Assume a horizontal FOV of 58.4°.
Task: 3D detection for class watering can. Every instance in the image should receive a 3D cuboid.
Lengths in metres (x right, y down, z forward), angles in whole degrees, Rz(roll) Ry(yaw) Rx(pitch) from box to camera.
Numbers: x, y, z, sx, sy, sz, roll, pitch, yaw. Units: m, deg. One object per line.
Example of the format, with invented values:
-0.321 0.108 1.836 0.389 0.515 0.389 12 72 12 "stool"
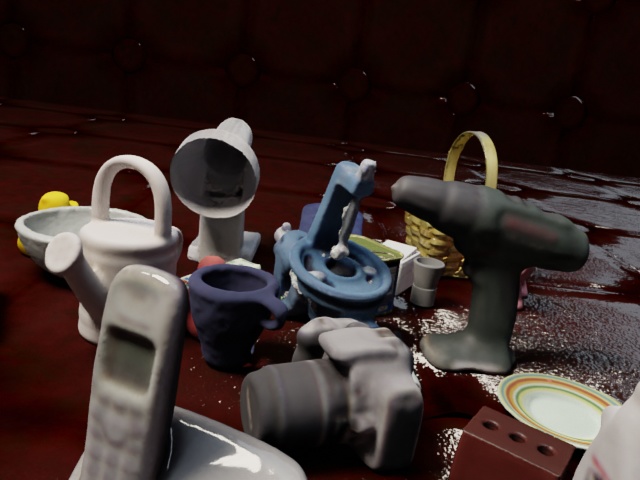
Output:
-0.203 0.009 0.601 0.101 0.194 0.173 8 17 0 "watering can"

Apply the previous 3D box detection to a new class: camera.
0.001 0.120 0.488 0.137 0.101 0.142 0 18 -24 "camera"

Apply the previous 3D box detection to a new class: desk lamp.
-0.146 -0.071 0.859 0.118 0.213 0.203 7 17 -1 "desk lamp"

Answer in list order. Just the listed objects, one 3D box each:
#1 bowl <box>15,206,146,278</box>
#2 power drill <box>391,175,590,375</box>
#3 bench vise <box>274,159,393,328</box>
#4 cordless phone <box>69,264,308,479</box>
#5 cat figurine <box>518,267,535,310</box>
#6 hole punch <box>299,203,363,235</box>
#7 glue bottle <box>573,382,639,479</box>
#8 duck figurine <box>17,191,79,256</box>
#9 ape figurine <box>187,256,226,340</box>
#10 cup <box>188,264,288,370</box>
-0.310 0.010 0.760 0.167 0.075 0.167 7 17 -2 "bowl"
0.177 0.040 0.643 0.230 0.208 0.075 5 17 -9 "power drill"
-0.002 0.004 0.664 0.206 0.220 0.122 20 21 36 "bench vise"
-0.075 0.114 0.324 0.147 0.185 0.094 13 18 18 "cordless phone"
0.287 0.038 0.859 0.067 0.118 0.128 13 18 19 "cat figurine"
0.019 -0.005 0.930 0.108 0.091 0.101 7 17 -1 "hole punch"
0.201 0.144 0.369 0.037 0.173 0.078 6 17 -5 "glue bottle"
-0.387 -0.027 0.828 0.077 0.086 0.105 12 17 15 "duck figurine"
-0.120 0.061 0.644 0.077 0.092 0.076 8 17 3 "ape figurine"
-0.080 0.085 0.578 0.117 0.095 0.092 20 21 35 "cup"
